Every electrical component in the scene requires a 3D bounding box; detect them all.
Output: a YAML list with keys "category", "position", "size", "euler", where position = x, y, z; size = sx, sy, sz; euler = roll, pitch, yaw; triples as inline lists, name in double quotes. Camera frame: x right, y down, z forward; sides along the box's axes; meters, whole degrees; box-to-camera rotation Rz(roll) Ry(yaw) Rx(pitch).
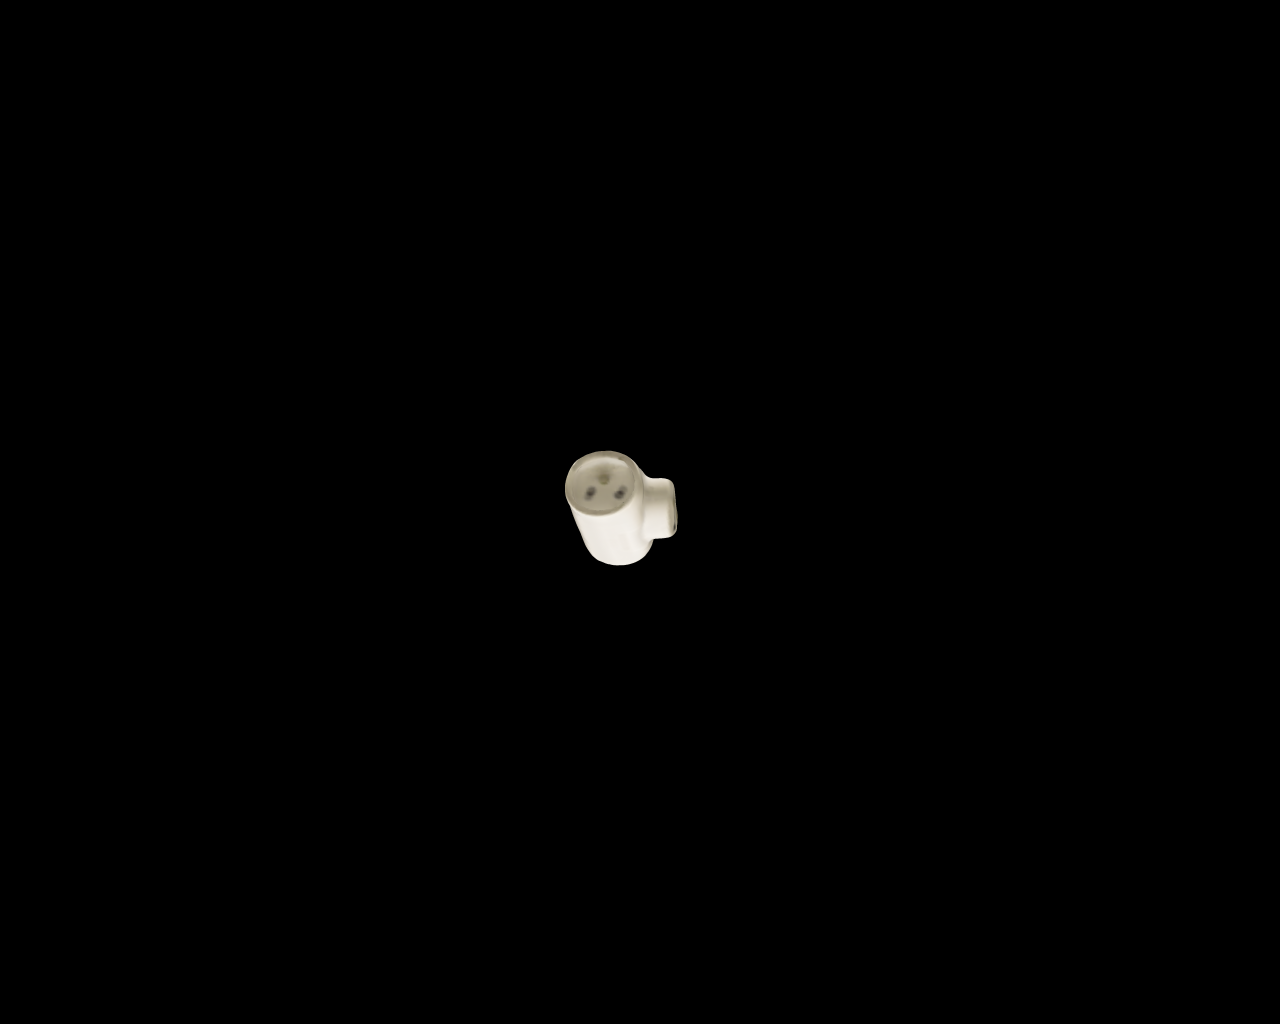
- category: "electrical component"
  position: [0.001, -0.003, 0.650]
  size: [0.079, 0.043, 0.077]
  euler: [-3, -26, 7]
